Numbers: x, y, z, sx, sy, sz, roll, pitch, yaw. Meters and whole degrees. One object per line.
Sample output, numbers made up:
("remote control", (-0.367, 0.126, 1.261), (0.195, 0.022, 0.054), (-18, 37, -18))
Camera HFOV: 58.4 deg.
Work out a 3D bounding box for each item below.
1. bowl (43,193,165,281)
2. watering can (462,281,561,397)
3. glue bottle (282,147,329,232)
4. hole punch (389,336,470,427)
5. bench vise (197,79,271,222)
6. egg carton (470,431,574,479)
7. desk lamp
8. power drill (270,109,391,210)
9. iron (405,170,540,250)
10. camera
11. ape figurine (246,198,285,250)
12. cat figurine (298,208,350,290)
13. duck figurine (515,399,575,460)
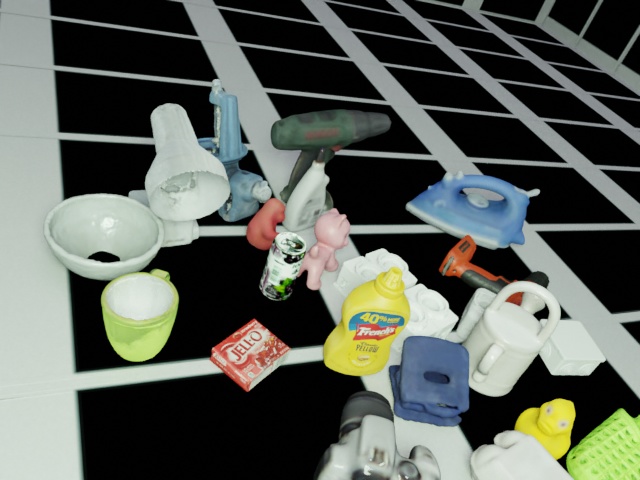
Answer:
("bowl", (-0.319, 0.007, 0.852), (0.167, 0.075, 0.167), (13, 37, -10))
("watering can", (0.292, 0.136, 0.876), (0.101, 0.194, 0.173), (22, 37, 3))
("glue bottle", (-0.016, -0.094, 1.040), (0.078, 0.173, 0.037), (-18, 51, -40))
("hole punch", (0.162, 0.202, 0.819), (0.109, 0.091, 0.101), (12, 37, -11))
("bench vise", (-0.154, -0.159, 1.018), (0.207, 0.220, 0.122), (27, 37, 9))
("egg carton", (0.267, 0.322, 0.735), (0.107, 0.069, 0.150), (-14, 49, -37))
("desk lamp", (-0.231, -0.089, 0.899), (0.118, 0.213, 0.202), (-5, 43, -30))
("power drill", (0.007, -0.160, 1.105), (0.230, 0.208, 0.075), (-1, 41, -26))
("iron", (0.326, -0.083, 1.215), (0.258, 0.141, 0.118), (17, 37, -5))
("camera", (0.074, 0.255, 0.702), (0.143, 0.101, 0.137), (17, 37, -4))
("ape figurine", (-0.085, -0.031, 0.996), (0.076, 0.092, 0.077), (11, 38, -13))
("cat figurine", (0.009, 0.003, 0.975), (0.067, 0.118, 0.128), (28, 37, 11))
("duck figurine", (0.337, 0.263, 0.828), (0.105, 0.086, 0.077), (-16, 50, -39))
